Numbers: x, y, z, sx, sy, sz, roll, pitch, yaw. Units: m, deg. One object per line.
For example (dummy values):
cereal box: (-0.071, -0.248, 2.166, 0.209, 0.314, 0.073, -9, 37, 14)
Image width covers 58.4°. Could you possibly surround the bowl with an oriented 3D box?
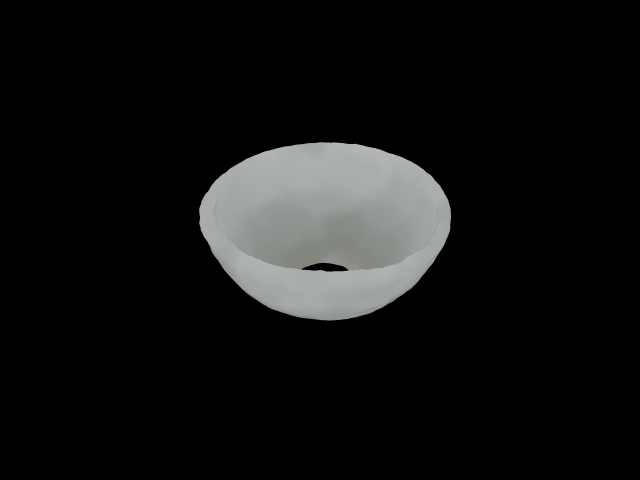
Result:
bowl: (0.004, 0.001, 0.400, 0.167, 0.075, 0.167, 0, 37, 0)
